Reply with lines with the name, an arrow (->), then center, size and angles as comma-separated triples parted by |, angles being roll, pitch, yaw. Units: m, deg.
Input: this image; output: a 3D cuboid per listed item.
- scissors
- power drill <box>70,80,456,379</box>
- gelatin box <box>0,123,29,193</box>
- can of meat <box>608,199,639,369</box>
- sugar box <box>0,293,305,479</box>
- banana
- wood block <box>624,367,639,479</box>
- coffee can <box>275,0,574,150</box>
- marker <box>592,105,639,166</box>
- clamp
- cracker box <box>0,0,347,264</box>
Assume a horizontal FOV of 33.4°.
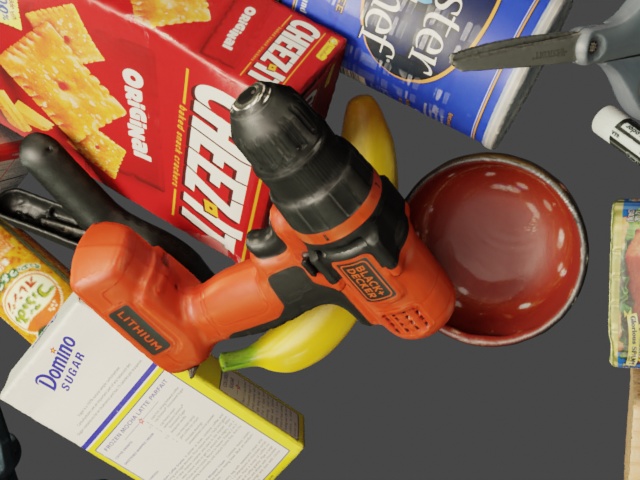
scissors -> 0.143, -0.086, 0.557 | 0.016, 0.201, 0.096 | 27, 137, 46
power drill -> -0.043, 0.005, 0.580 | 0.188, 0.057, 0.184 | -15, 132, 30
gelatin box -> -0.233, -0.040, 0.716 | 0.030, 0.073, 0.089 | 45, 110, 4
can of meat -> 0.209, 0.026, 0.608 | 0.084, 0.057, 0.102 | 2, 98, 18
sugar box -> -0.106, 0.109, 0.695 | 0.176, 0.048, 0.093 | 37, 109, -14
banana -> 0.009, 0.009, 0.664 | 0.069, 0.037, 0.198 | 19, 105, -31
wood block -> 0.277, 0.128, 0.592 | 0.206, 0.090, 0.090 | 3, 102, 16
coffee can -> 0.058, -0.127, 0.597 | 0.140, 0.102, 0.103 | 28, 107, 10
marker -> 0.196, -0.036, 0.585 | 0.020, 0.020, 0.121 | -57, 47, 18
clamp -> -0.130, -0.004, 0.680 | 0.171, 0.120, 0.039 | 29, 69, -4
cracker box -> -0.105, -0.093, 0.625 | 0.214, 0.072, 0.164 | 31, 147, 9
